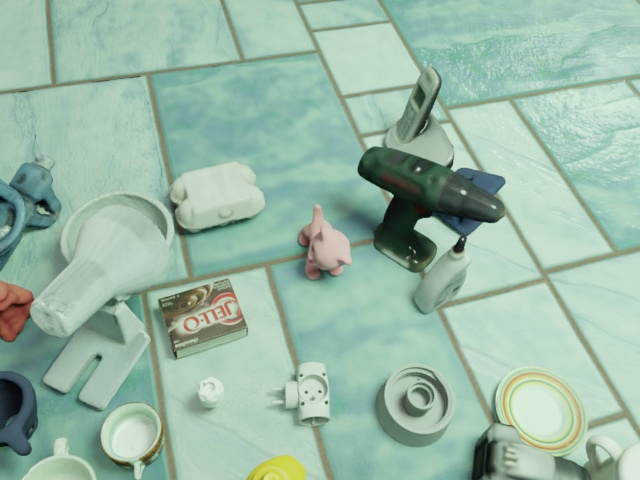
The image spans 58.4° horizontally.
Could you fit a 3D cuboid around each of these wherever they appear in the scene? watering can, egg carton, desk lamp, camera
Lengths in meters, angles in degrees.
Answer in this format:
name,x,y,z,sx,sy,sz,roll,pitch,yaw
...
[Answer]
name,x,y,z,sx,sy,sz,roll,pitch,yaw
watering can,0.409,0.301,0.688,0.172,0.194,0.101,22,56,10
egg carton,-0.173,-0.071,0.964,0.150,0.069,0.107,-16,59,-16
desk lamp,-0.288,0.087,0.756,0.117,0.213,0.203,20,56,9
camera,0.268,0.315,0.722,0.136,0.101,0.143,13,55,4

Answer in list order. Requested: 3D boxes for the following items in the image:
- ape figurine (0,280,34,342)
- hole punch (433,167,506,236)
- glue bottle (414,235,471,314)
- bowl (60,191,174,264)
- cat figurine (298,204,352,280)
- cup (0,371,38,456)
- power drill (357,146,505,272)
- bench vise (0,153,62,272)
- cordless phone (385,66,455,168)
name,x,y,z,sx,sy,sz,roll,pitch,yaw
ape figurine,-0.449,0.089,0.812,0.078,0.092,0.076,-24,61,-20
hole punch,0.252,-0.079,0.998,0.101,0.091,0.109,38,60,20
glue bottle,0.192,0.045,0.856,0.078,0.173,0.037,-26,62,-21
bowl,-0.307,0.009,0.892,0.167,0.075,0.167,3,55,-4
cat figurine,0.008,0.003,0.901,0.067,0.118,0.127,-9,57,-11
cup,-0.386,0.232,0.718,0.117,0.095,0.092,41,61,21
power drill,0.157,-0.044,0.893,0.229,0.208,0.076,33,59,16
bench vise,-0.485,-0.070,0.840,0.121,0.220,0.207,6,55,-1
cordless phone,0.188,-0.198,1.016,0.094,0.185,0.147,-16,58,-16
